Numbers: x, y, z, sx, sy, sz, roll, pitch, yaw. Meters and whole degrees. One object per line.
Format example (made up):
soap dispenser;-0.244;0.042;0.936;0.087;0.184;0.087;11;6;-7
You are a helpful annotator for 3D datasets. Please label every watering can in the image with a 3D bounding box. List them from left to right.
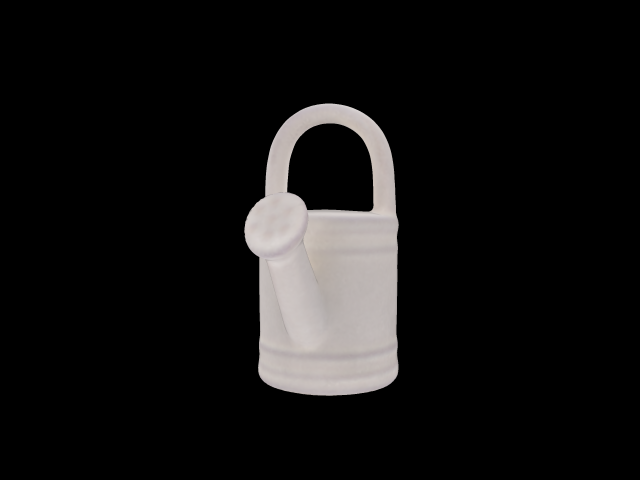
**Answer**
watering can;0.006;0.001;0.399;0.101;0.194;0.173;0;3;-1
